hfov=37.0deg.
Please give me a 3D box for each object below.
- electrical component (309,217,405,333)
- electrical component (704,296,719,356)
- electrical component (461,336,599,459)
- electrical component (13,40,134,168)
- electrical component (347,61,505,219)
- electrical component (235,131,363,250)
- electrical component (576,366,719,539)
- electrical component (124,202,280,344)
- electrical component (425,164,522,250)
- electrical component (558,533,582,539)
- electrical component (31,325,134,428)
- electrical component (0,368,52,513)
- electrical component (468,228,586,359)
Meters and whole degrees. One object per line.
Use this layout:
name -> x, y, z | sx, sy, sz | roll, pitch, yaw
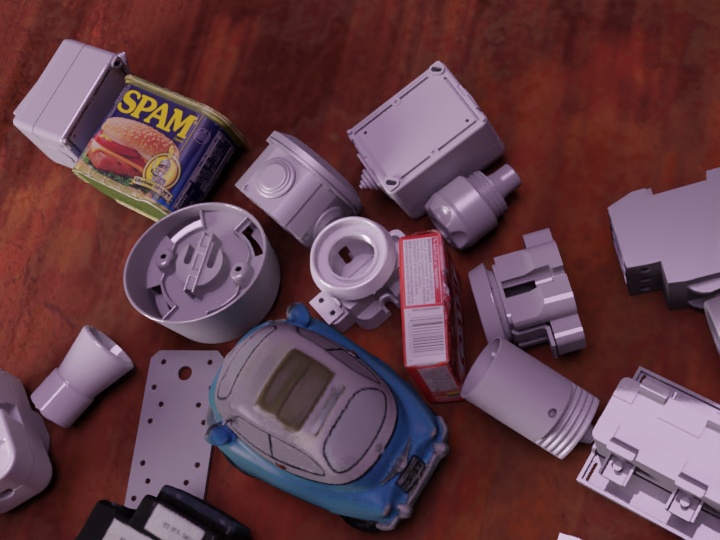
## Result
electrical component -> 0.000, 0.000, 0.710 | 0.078, 0.057, 0.058 | -41, 62, -4
electrical component -> 0.232, 0.035, 0.628 | 0.047, 0.055, 0.055 | -19, 63, 12
electrical component -> 0.106, 0.079, 0.643 | 0.081, 0.043, 0.043 | 32, 77, -5
electrical component -> -0.213, -0.130, 0.828 | 0.061, 0.061, 0.096 | 21, 74, 23
electrical component -> 0.042, -0.082, 0.735 | 0.096, 0.061, 0.061 | -37, 61, 7
electrical component -> -0.041, -0.053, 0.734 | 0.080, 0.080, 0.051 | 39, 88, 27
electrical component -> 0.193, 0.110, 0.600 | 0.121, 0.063, 0.078 | 27, 76, 25
electrical component -> -0.106, 0.001, 0.736 | 0.099, 0.064, 0.099 | -6, 65, 14
electrical component -> 0.078, -0.045, 0.714 | 0.062, 0.043, 0.043 | -37, 62, -3
electrical component -> 0.168, 0.208, 0.564 | 0.150, 0.061, 0.089 | 14, 71, 22
electrical component -> -0.195, 0.076, 0.743 | 0.044, 0.044, 0.065 | 41, 88, 27
electrical component -> -0.252, 0.113, 0.732 | 0.054, 0.059, 0.095 | -31, 62, 2
electrical component -> 0.102, 0.019, 0.672 | 0.057, 0.058, 0.078 | -16, 63, 6
